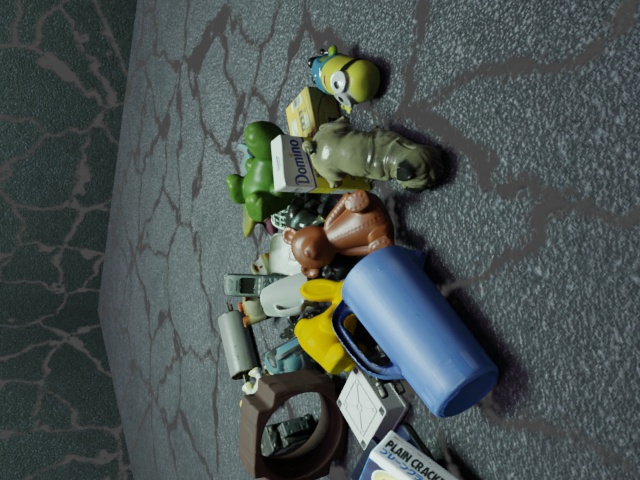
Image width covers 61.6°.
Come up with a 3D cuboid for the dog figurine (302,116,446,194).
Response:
[{"bbox_3d":[0.081,-0.131,0.847,0.191,0.172,0.121,-150,53,-62],"label":"dog figurine"}]

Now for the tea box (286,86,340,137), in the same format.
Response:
[{"bbox_3d":[-0.006,-0.207,1.072,0.098,0.068,0.169,-29,68,55],"label":"tea box"}]

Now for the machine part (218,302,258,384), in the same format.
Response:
[{"bbox_3d":[-0.217,0.276,1.419,0.079,0.079,0.243,-50,49,47],"label":"machine part"}]

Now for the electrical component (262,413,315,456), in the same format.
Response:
[{"bbox_3d":[-0.073,0.426,1.159,0.134,0.115,0.058,-56,51,43],"label":"electrical component"}]

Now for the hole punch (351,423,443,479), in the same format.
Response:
[{"bbox_3d":[0.122,0.378,0.871,0.116,0.092,0.142,48,126,42],"label":"hole punch"}]

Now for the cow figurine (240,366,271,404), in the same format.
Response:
[{"bbox_3d":[-0.143,0.387,1.319,0.098,0.068,0.167,54,135,34],"label":"cow figurine"}]

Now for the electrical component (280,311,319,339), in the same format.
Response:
[{"bbox_3d":[-0.042,0.172,1.147,0.045,0.078,0.102,60,146,6],"label":"electrical component"}]

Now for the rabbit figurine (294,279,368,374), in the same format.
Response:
[{"bbox_3d":[0.041,0.134,0.973,0.163,0.121,0.173,43,104,33],"label":"rabbit figurine"}]

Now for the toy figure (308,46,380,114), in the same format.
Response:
[{"bbox_3d":[0.040,-0.303,0.983,0.089,0.082,0.180,-45,36,6],"label":"toy figure"}]

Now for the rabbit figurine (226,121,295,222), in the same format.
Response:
[{"bbox_3d":[-0.087,-0.139,0.995,0.121,0.159,0.170,48,146,43],"label":"rabbit figurine"}]

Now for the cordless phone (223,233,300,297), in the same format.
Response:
[{"bbox_3d":[-0.111,0.056,1.131,0.089,0.184,0.146,-144,57,-76],"label":"cordless phone"}]

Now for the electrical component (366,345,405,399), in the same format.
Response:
[{"bbox_3d":[0.106,0.221,0.910,0.021,0.063,0.094,-59,43,41],"label":"electrical component"}]

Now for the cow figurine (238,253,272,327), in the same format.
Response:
[{"bbox_3d":[-0.124,0.109,1.245,0.194,0.127,0.086,99,150,-42],"label":"cow figurine"}]

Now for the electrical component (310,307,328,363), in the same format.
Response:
[{"bbox_3d":[0.019,0.193,1.064,0.075,0.048,0.119,9,96,57],"label":"electrical component"}]

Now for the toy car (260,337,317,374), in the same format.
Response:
[{"bbox_3d":[-0.059,0.266,1.146,0.103,0.109,0.161,62,152,8],"label":"toy car"}]

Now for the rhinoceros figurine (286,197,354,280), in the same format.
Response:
[{"bbox_3d":[-0.002,-0.003,1.045,0.190,0.073,0.112,46,116,30],"label":"rhinoceros figurine"}]

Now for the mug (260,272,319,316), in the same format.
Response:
[{"bbox_3d":[-0.063,0.119,1.062,0.110,0.107,0.080,-85,-23,-61],"label":"mug"}]

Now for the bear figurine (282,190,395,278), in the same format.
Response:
[{"bbox_3d":[0.024,-0.005,0.918,0.196,0.132,0.120,-24,94,15],"label":"bear figurine"}]

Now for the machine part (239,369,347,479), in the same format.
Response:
[{"bbox_3d":[-0.052,0.360,1.039,0.087,0.201,0.200,17,106,61],"label":"machine part"}]

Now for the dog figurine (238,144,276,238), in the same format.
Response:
[{"bbox_3d":[-0.123,-0.107,1.235,0.192,0.108,0.219,24,116,52],"label":"dog figurine"}]
